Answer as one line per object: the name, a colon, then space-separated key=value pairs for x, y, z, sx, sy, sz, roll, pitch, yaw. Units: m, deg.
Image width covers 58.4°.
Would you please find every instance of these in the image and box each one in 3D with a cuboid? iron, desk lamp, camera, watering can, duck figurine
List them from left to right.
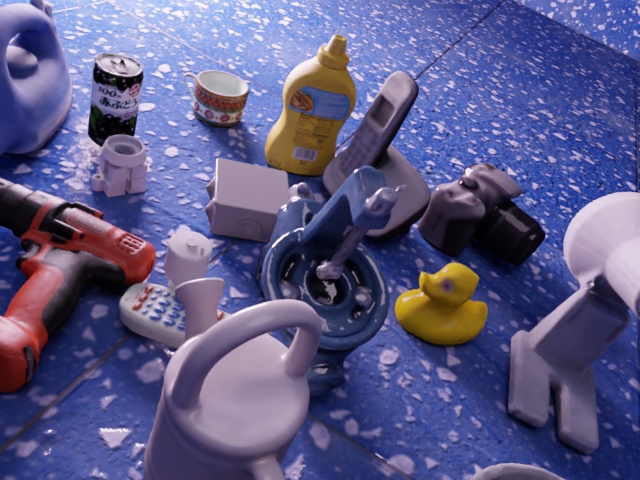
iron: x=-0.349 y=-0.208 z=0.654 sx=0.119 sy=0.141 sz=0.258 roll=16 pitch=39 yaw=-9
watering can: x=-0.063 y=0.103 z=0.396 sx=0.172 sy=0.194 sz=0.101 roll=40 pitch=41 yaw=20
duck figurine: x=0.145 y=0.064 z=0.635 sx=0.105 sy=0.086 sz=0.077 roll=13 pitch=39 yaw=-13
camera: x=0.232 y=-0.031 z=0.779 sx=0.143 sy=0.101 sz=0.136 roll=-22 pitch=57 yaw=-42
desk lamp: x=0.300 y=0.075 z=0.600 sx=0.118 sy=0.213 sz=0.203 roll=25 pitch=38 yaw=3

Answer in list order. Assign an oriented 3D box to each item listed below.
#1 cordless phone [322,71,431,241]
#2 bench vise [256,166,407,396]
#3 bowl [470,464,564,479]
cordless phone: x=0.089 y=-0.104 z=0.723 sx=0.094 sy=0.185 sz=0.147 roll=-12 pitch=50 yaw=-36
bench vise: x=-0.005 y=0.003 z=0.521 sx=0.122 sy=0.219 sz=0.207 roll=-8 pitch=48 yaw=-34
bowl: x=0.156 y=0.260 z=0.423 sx=0.168 sy=0.074 sz=0.167 roll=14 pitch=39 yaw=-12
